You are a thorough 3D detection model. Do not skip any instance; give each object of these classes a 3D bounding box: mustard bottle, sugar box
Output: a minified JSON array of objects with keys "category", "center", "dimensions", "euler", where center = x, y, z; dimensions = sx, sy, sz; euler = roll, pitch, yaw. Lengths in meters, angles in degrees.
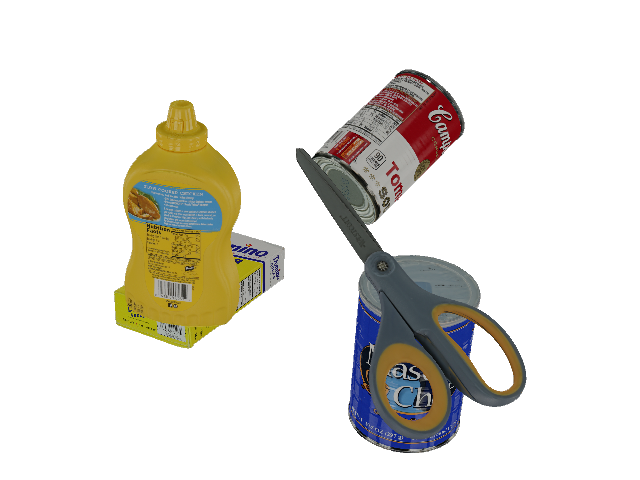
[{"category":"mustard bottle","center":[-0.114,-0.023,0.880],"dimensions":[0.096,0.192,0.058],"euler":[9,29,10]},{"category":"sugar box","center":[-0.121,0.044,1.101],"dimensions":[0.093,0.048,0.176],"euler":[16,32,25]}]

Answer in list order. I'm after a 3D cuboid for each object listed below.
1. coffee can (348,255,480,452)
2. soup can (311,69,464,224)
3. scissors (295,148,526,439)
[{"category":"coffee can","center":[0.079,0.098,0.930],"dimensions":[0.103,0.140,0.103],"euler":[3,31,-2]},{"category":"soup can","center":[0.049,-0.070,0.793],"dimensions":[0.102,0.068,0.069],"euler":[-45,19,-20]},{"category":"scissors","center":[0.028,0.035,0.624],"dimensions":[0.202,0.096,0.016],"euler":[40,-20,17]}]
